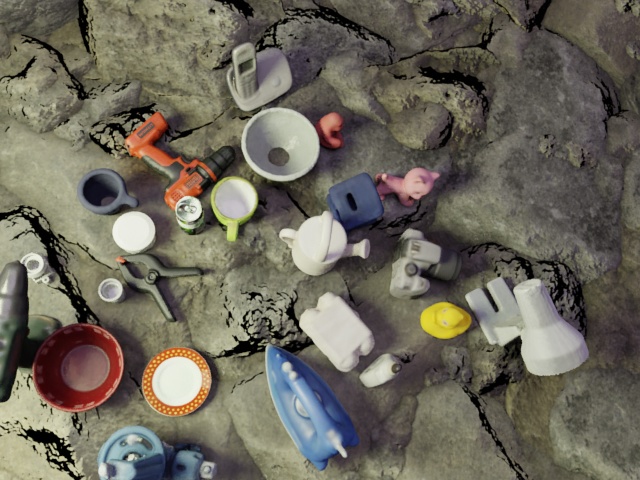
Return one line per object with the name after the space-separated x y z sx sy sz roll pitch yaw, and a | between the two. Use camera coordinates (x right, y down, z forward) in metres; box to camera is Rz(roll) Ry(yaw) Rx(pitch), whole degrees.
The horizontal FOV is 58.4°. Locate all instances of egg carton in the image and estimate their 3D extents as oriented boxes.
0.037 0.185 1.160 0.107 0.069 0.150 -42 85 -16 | egg carton

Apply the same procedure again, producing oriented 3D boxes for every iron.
-0.026 0.303 1.081 0.119 0.141 0.258 -33 83 -15 | iron

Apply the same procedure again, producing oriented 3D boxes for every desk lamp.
0.413 0.166 1.151 0.118 0.213 0.203 -26 81 -14 | desk lamp

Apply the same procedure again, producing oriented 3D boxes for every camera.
0.228 0.056 1.208 0.137 0.100 0.143 14 74 -5 | camera

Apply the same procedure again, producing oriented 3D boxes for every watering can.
0.011 0.002 1.138 0.173 0.194 0.101 -9 77 -11 | watering can

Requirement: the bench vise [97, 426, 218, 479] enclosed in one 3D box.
-0.286 0.375 0.979 0.207 0.219 0.121 -9 77 -11 | bench vise

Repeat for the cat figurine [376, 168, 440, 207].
0.188 -0.124 1.240 0.128 0.117 0.067 9 74 -6 | cat figurine

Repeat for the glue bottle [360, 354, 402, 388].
0.128 0.251 1.103 0.078 0.173 0.037 -38 84 -16 | glue bottle

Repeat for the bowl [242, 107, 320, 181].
-0.087 -0.195 1.236 0.167 0.074 0.167 2 75 -9 | bowl

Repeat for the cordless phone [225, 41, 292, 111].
-0.128 -0.368 1.217 0.148 0.185 0.094 -34 83 -16 | cordless phone

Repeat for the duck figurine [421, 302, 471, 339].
0.271 0.164 1.195 0.104 0.086 0.077 3 75 -8 | duck figurine

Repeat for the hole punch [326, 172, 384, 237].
0.073 -0.076 1.223 0.101 0.091 0.108 -19 79 -13 | hole punch

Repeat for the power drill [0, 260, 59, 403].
-0.529 0.165 1.001 0.075 0.208 0.230 8 74 -7 | power drill

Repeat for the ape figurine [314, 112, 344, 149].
0.027 -0.248 1.260 0.076 0.092 0.078 17 73 -4 | ape figurine

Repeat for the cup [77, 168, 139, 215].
-0.413 -0.082 1.143 0.118 0.095 0.092 18 73 -4 | cup
